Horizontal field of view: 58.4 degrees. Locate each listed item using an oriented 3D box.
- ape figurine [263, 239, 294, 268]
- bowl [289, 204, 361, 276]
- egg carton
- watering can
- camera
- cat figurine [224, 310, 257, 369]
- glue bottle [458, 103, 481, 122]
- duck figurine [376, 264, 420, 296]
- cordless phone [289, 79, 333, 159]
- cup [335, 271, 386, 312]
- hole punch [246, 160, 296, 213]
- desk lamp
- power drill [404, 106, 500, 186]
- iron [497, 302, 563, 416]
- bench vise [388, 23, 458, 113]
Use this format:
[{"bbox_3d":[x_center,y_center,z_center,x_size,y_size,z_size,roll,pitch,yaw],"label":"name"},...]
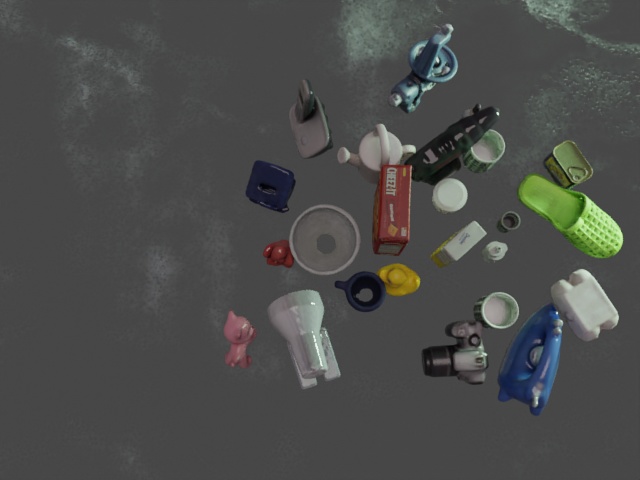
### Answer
[{"bbox_3d":[-0.094,0.032,1.342,0.077,0.092,0.076,43,84,9],"label":"ape figurine"},{"bbox_3d":[0.012,0.005,1.352,0.167,0.075,0.167,0,80,2],"label":"bowl"},{"bbox_3d":[0.601,0.150,1.308,0.107,0.069,0.150,-31,80,-3],"label":"egg carton"},{"bbox_3d":[0.131,-0.198,1.322,0.173,0.194,0.101,-29,80,-3],"label":"watering can"},{"bbox_3d":[0.299,0.254,1.285,0.136,0.101,0.143,-4,80,2],"label":"camera"},{"bbox_3d":[-0.187,0.227,1.299,0.067,0.118,0.128,7,80,4],"label":"cat figurine"},{"bbox_3d":[0.351,-0.277,1.339,0.037,0.173,0.078,12,81,5],"label":"glue bottle"},{"bbox_3d":[0.181,0.090,1.325,0.104,0.086,0.077,9,81,4],"label":"duck figurine"},{"bbox_3d":[-0.025,-0.285,1.348,0.094,0.185,0.147,-18,80,-1],"label":"cordless phone"},{"bbox_3d":[0.091,0.119,1.319,0.117,0.095,0.092,13,81,5],"label":"cup"},{"bbox_3d":[-0.117,-0.127,1.371,0.108,0.091,0.101,20,81,6],"label":"hole punch"},{"bbox_3d":[-0.028,0.220,1.246,0.118,0.213,0.203,-19,80,-1],"label":"desk lamp"},{"bbox_3d":[0.292,-0.203,1.310,0.229,0.208,0.075,-35,80,-4],"label":"power drill"},{"bbox_3d":[0.486,0.252,1.258,0.118,0.141,0.258,21,82,6],"label":"iron"},{"bbox_3d":[0.251,-0.396,1.339,0.121,0.220,0.207,26,82,7],"label":"bench vise"}]
